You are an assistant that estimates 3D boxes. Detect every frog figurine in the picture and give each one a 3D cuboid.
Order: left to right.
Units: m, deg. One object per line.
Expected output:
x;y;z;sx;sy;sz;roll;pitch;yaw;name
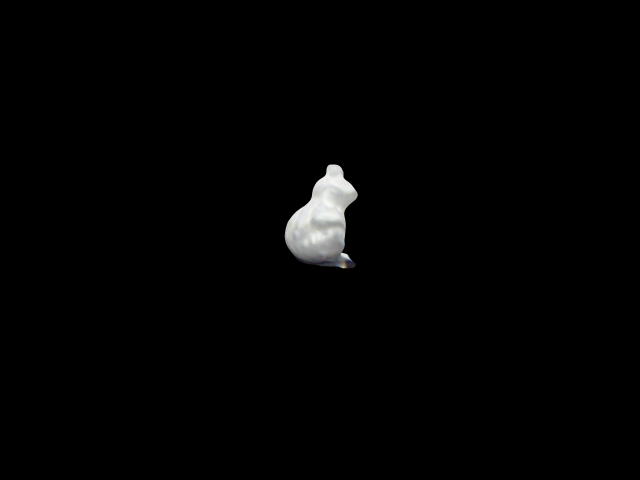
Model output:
0.003;-0.043;0.850;0.123;0.157;0.139;-1;17;-5;frog figurine
